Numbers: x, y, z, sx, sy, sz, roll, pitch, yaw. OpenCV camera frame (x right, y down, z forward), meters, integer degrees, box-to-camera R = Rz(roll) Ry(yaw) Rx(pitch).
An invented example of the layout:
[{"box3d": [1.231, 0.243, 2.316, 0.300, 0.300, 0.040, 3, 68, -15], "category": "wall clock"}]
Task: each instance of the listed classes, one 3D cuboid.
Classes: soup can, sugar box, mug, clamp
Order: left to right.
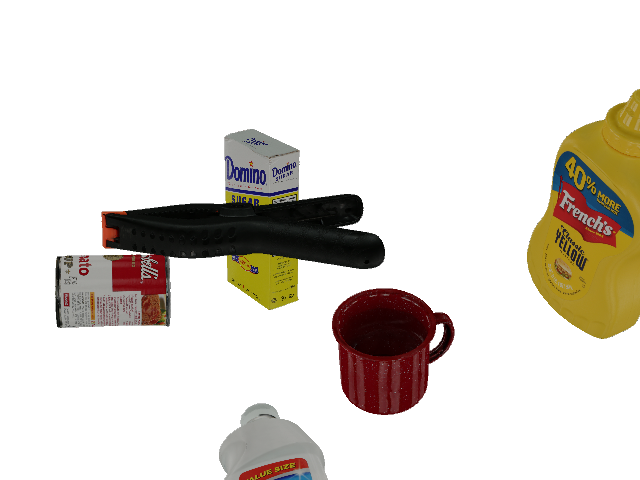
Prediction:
[{"box3d": [-0.191, 0.047, 0.987, 0.102, 0.068, 0.068, 0, 0, -10], "category": "soup can"}, {"box3d": [-0.055, -0.007, 0.788, 0.209, 0.036, 0.164, -2, 12, -10], "category": "clamp"}, {"box3d": [-0.064, -0.023, 1.154, 0.048, 0.176, 0.093, -18, 29, -32], "category": "sugar box"}, {"box3d": [0.069, 0.100, 0.978, 0.117, 0.081, 0.093, -18, 42, -17], "category": "mug"}]

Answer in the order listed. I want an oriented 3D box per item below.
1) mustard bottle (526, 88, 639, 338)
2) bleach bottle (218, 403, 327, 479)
[{"box3d": [0.198, -0.024, 0.731, 0.058, 0.192, 0.096, -20, 52, -21], "category": "mustard bottle"}, {"box3d": [-0.036, 0.203, 0.724, 0.102, 0.068, 0.251, -7, 32, -6], "category": "bleach bottle"}]
